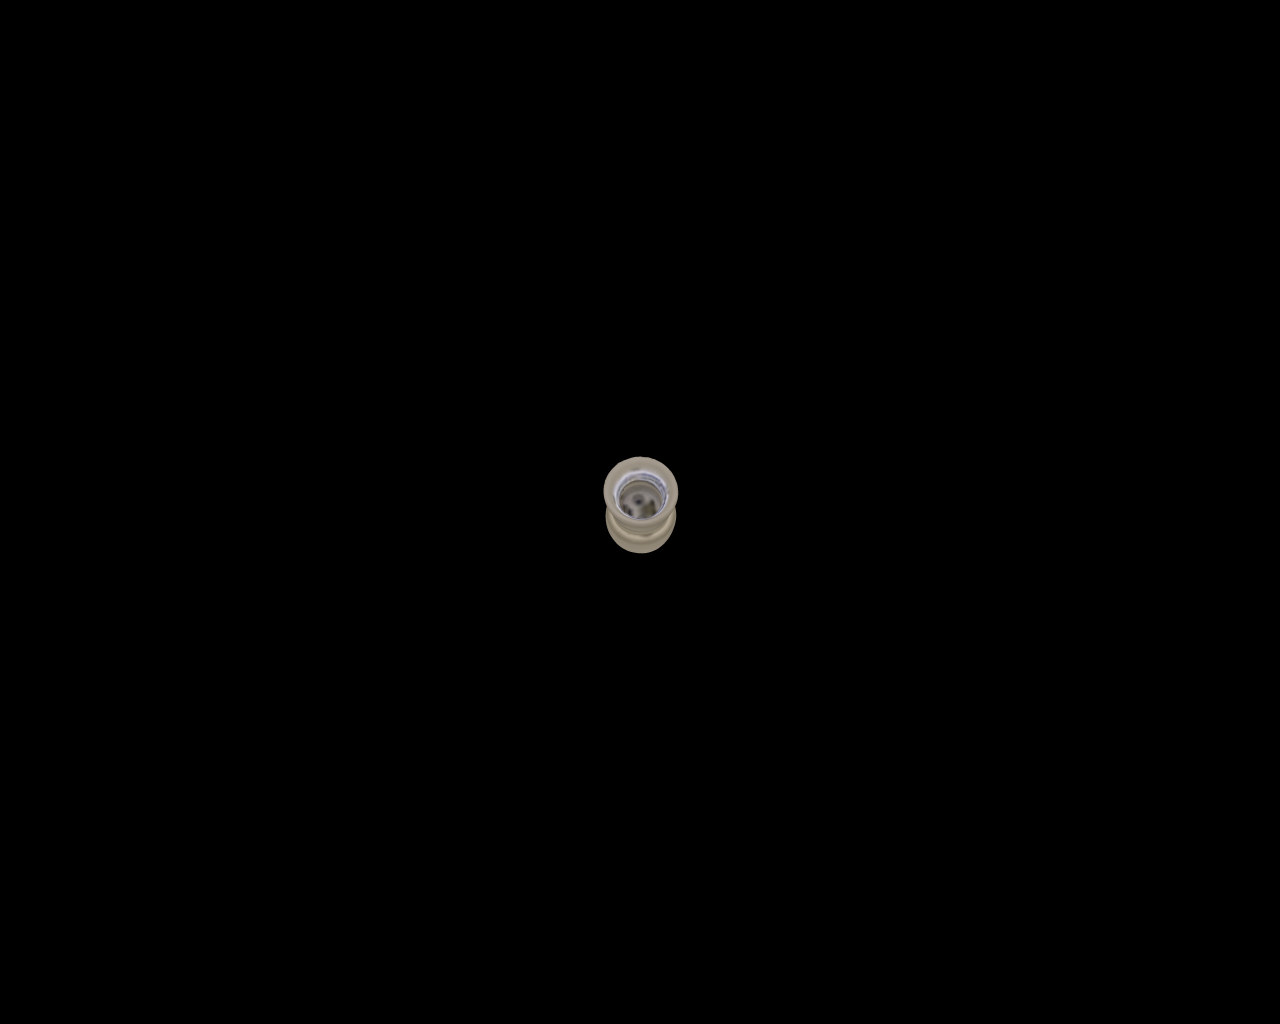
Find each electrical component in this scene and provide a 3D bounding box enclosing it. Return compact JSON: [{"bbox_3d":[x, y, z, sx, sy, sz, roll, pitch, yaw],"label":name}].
[{"bbox_3d":[0.001,-0.003,0.650,0.045,0.045,0.055,0,-23,0],"label":"electrical component"}]
